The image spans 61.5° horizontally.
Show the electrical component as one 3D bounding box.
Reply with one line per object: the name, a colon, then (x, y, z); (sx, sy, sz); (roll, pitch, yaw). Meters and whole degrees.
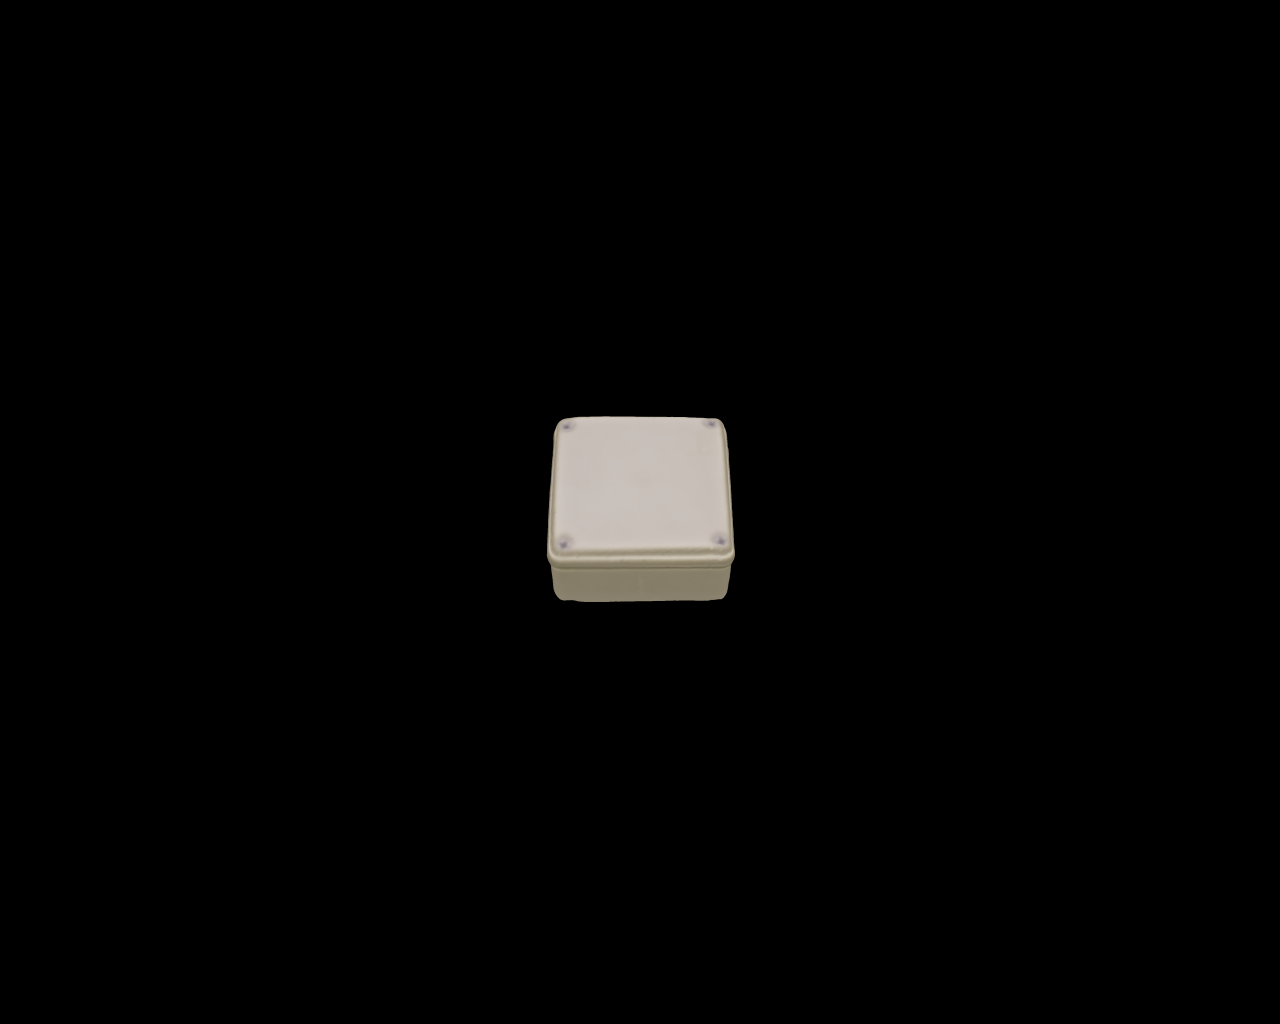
electrical component: (0.001, -0.003, 0.650); (0.109, 0.109, 0.056); (0, -37, 0)
